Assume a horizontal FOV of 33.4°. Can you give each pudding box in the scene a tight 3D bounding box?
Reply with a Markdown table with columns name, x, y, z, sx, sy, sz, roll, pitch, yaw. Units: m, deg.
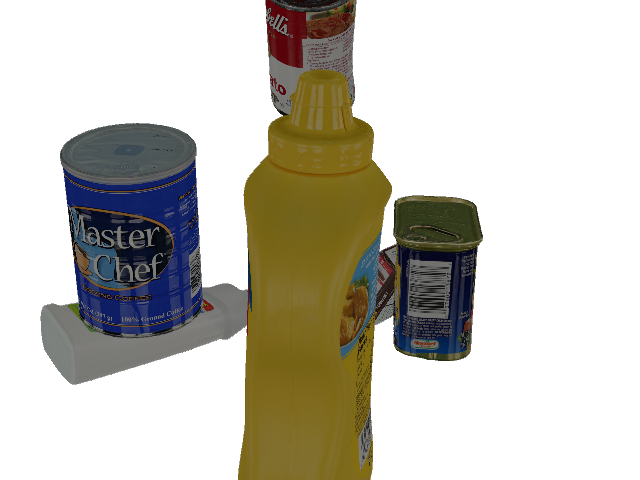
| name | x | y | z | sx | sy | sz | roll | pitch | yaw |
| --- | --- | --- | --- | --- | --- | --- | --- | --- | --- |
| pudding box | 0.091 | 0.033 | 1.084 | 0.113 | 0.039 | 0.090 | -25 | -26 | -40 |

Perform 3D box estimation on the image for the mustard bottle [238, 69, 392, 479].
| name | x | y | z | sx | sy | sz | roll | pitch | yaw |
| --- | --- | --- | --- | --- | --- | --- | --- | --- | --- |
| mustard bottle | -0.003 | 0.025 | 0.440 | 0.058 | 0.192 | 0.096 | 8 | 25 | 10 |

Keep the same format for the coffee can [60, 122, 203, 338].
| name | x | y | z | sx | sy | sz | roll | pitch | yaw |
| --- | --- | --- | --- | --- | --- | --- | --- | --- | --- |
| coffee can | -0.146 | -0.009 | 0.843 | 0.103 | 0.140 | 0.103 | 0 | 28 | 0 |

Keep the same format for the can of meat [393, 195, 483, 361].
| name | x | y | z | sx | sy | sz | roll | pitch | yaw |
| --- | --- | --- | --- | --- | --- | --- | --- | --- | --- |
| can of meat | 0.077 | 0.024 | 0.726 | 0.057 | 0.084 | 0.102 | 3 | 19 | 3 |

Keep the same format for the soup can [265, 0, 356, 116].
| name | x | y | z | sx | sy | sz | roll | pitch | yaw |
| --- | --- | --- | --- | --- | --- | --- | --- | --- | --- |
| soup can | -0.006 | -0.149 | 0.803 | 0.068 | 0.102 | 0.068 | -1 | 44 | 0 |

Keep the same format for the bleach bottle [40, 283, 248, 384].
| name | x | y | z | sx | sy | sz | roll | pitch | yaw |
| --- | --- | --- | --- | --- | --- | --- | --- | --- | --- |
| bleach bottle | -0.184 | 0.092 | 1.225 | 0.250 | 0.068 | 0.103 | -13 | 33 | -31 |
